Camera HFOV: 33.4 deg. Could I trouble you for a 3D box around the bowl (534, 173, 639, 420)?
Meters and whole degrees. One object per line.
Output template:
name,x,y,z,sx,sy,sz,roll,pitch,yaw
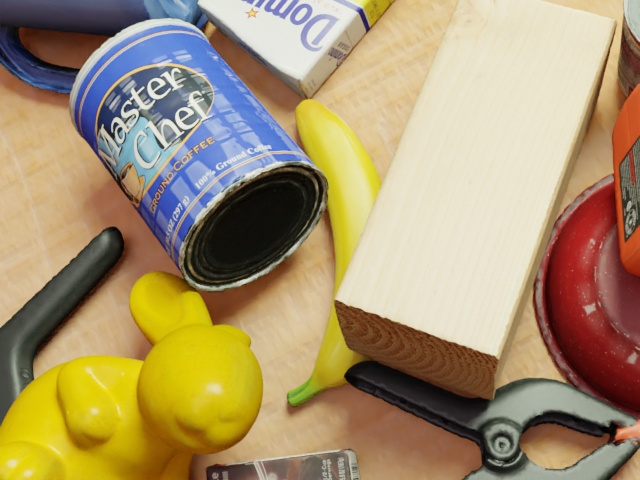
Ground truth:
bowl,0.202,0.026,0.603,0.162,0.055,0.162,-3,77,14

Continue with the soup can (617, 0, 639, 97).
soup can,0.206,-0.115,0.608,0.068,0.102,0.068,-3,77,13

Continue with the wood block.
wood block,0.089,-0.028,0.604,0.091,0.090,0.206,18,71,14

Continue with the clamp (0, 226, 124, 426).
clamp,-0.233,0.073,0.710,0.165,0.036,0.210,15,82,17

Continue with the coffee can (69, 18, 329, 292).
coffee can,-0.076,-0.053,0.652,0.103,0.102,0.140,-41,62,2

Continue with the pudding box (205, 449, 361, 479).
pudding box,-0.016,0.185,0.630,0.090,0.039,0.113,-10,75,12

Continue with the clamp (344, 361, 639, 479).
clamp,0.097,0.130,0.603,0.171,0.039,0.120,1,74,8

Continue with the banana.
banana,0.014,0.005,0.664,0.070,0.037,0.198,0,78,12

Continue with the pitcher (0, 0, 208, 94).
pitcher,-0.196,-0.192,0.721,0.243,0.145,0.149,5,67,18

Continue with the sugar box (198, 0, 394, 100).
sugar box,0.012,-0.189,0.702,0.093,0.048,0.176,40,87,15

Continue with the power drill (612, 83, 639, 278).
power drill,0.252,-0.031,0.558,0.187,0.057,0.184,10,55,-3
